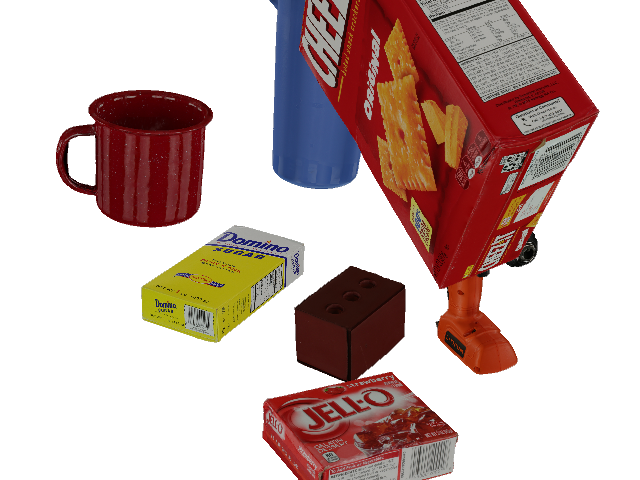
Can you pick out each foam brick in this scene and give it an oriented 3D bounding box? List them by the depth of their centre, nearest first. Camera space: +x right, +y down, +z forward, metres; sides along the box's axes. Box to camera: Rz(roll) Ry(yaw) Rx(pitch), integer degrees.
[{"bbox_3d":[0.024,0.063,0.820,0.053,0.051,0.078,18,35,31],"label":"foam brick"}]

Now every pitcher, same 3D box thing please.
[{"bbox_3d":[0.014,-0.188,1.288,0.144,0.243,0.149,-8,29,-26],"label":"pitcher"}]

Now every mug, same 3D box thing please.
[{"bbox_3d":[-0.142,-0.061,0.816,0.117,0.081,0.093,-4,28,-19],"label":"mug"}]

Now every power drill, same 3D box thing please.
[{"bbox_3d":[0.170,0.041,1.117,0.057,0.188,0.185,-11,25,-16],"label":"power drill"}]

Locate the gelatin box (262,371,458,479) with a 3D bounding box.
[{"bbox_3d":[0.021,0.110,0.607,0.089,0.030,0.073,-8,26,-27],"label":"gelatin box"}]

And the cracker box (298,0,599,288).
[{"bbox_3d":[0.064,-0.101,0.661,0.072,0.214,0.164,-22,-24,-17],"label":"cracker box"}]

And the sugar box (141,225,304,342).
[{"bbox_3d":[-0.098,0.040,1.118,0.093,0.048,0.176,15,31,24],"label":"sugar box"}]
